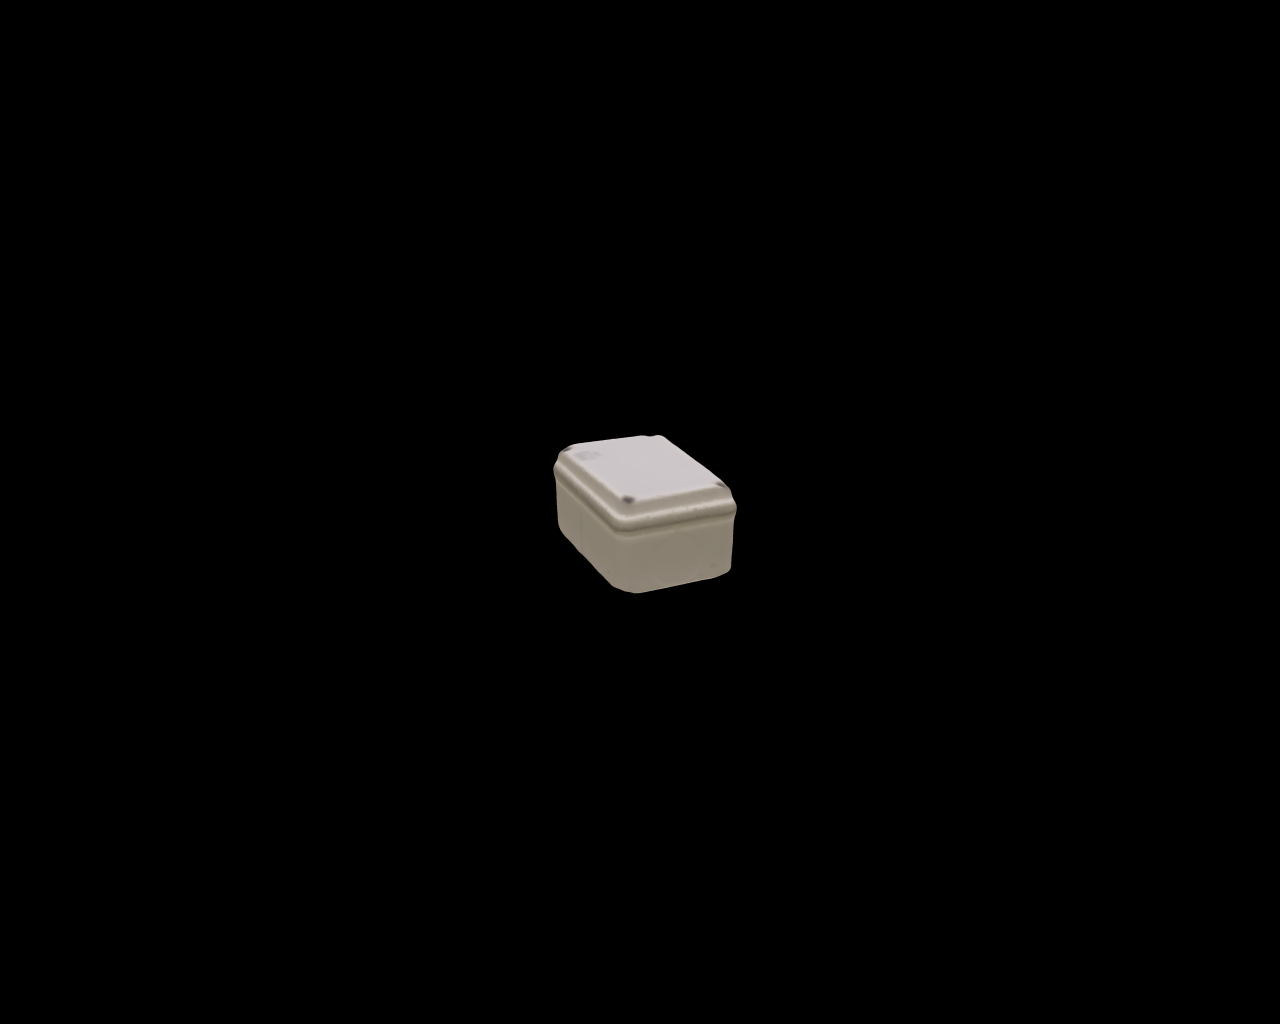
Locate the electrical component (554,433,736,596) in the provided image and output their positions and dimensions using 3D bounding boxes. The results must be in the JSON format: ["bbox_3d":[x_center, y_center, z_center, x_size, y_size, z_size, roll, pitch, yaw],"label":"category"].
[{"bbox_3d":[0.001,-0.003,0.650,0.078,0.057,0.113,-10,24,-22],"label":"electrical component"}]
